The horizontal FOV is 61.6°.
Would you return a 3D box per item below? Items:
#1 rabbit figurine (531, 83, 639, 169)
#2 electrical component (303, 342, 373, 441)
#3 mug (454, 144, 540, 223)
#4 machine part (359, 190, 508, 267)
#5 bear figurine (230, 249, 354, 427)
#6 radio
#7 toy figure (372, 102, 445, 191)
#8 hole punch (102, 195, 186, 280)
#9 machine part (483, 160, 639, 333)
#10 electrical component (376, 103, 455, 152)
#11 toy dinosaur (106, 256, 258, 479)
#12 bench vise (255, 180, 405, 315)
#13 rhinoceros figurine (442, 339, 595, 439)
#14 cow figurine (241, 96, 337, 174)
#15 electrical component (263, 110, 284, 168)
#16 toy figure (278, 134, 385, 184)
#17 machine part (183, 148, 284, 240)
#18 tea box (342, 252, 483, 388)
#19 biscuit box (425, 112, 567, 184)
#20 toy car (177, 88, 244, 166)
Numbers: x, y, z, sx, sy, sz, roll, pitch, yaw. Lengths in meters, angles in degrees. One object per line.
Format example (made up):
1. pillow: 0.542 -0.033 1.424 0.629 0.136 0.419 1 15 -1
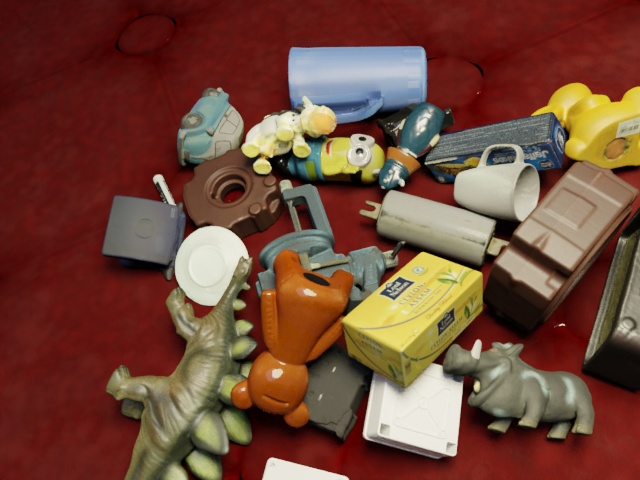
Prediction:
1. rabbit figurine: 0.418 -0.185 0.861 0.162 0.121 0.173 -21 44 11
2. electrical component: -0.001 0.198 0.749 0.134 0.058 0.115 19 65 21
3. mug: 0.251 -0.083 0.781 0.107 0.109 0.081 8 17 44
4. machine part: 0.178 -0.020 0.822 0.243 0.079 0.079 17 66 21
5. bear figurine: -0.034 0.130 0.704 0.120 0.132 0.195 18 106 -5
6. radio: 0.416 0.064 0.691 0.073 0.131 0.229 19 67 19
7. toy figure: 0.145 -0.145 0.864 0.064 0.057 0.154 35 96 49
8. hole punch: -0.295 -0.011 0.904 0.116 0.092 0.142 2 71 10
9. machine part: 0.311 0.014 0.702 0.087 0.201 0.201 39 74 23
10. electrical component: 0.164 -0.193 0.917 0.119 0.074 0.048 -28 29 0
11. toy dinosaur: -0.192 0.233 0.746 0.199 0.105 0.471 20 71 18
12. bench vise: -0.001 0.002 0.827 0.224 0.128 0.241 -18 63 -1
13. rhinoceros figurine: 0.246 0.181 0.665 0.190 0.073 0.112 16 64 -4
14. cow figurine: -0.046 -0.183 0.887 0.167 0.068 0.098 -20 40 23
15. electrical component: -0.081 -0.188 0.991 0.078 0.045 0.102 26 69 25
16. toy figure: 0.022 -0.137 0.921 0.180 0.089 0.082 0 81 23
17. machine part: -0.153 -0.080 0.940 0.179 0.056 0.179 -6 60 10
18. tea box: 0.121 0.094 0.682 0.098 0.068 0.169 21 46 40
19. biscuit box: 0.268 -0.138 0.834 0.203 0.059 0.063 -4 56 41
20. toy car: -0.195 -0.199 0.999 0.103 0.109 0.162 24 55 -1
